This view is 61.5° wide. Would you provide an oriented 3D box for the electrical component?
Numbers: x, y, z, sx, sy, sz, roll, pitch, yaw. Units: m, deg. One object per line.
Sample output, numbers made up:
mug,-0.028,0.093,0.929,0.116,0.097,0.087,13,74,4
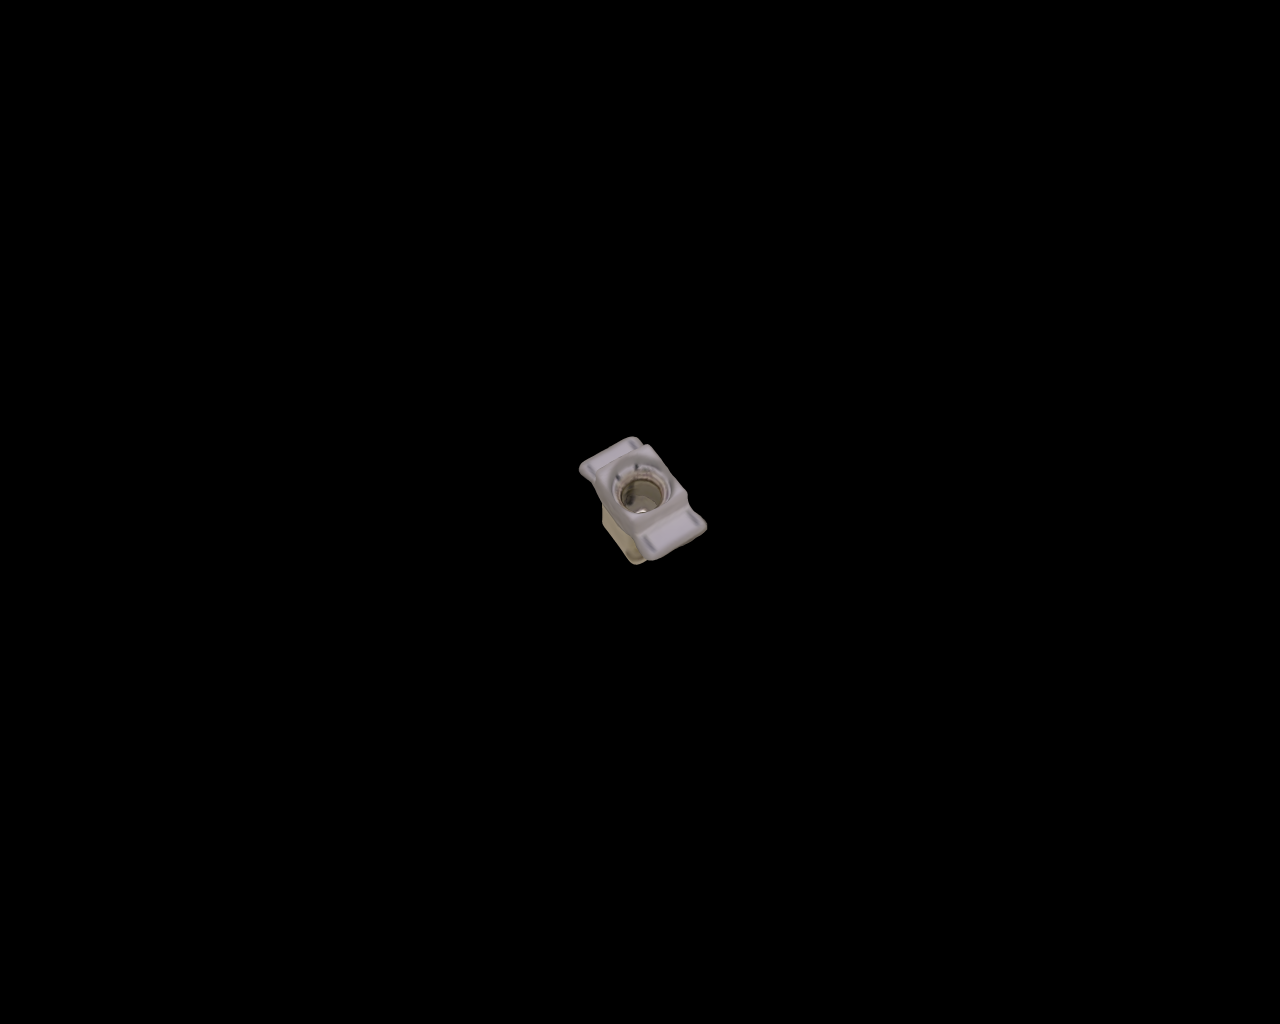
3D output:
electrical component,0.001,-0.003,0.650,0.042,0.081,0.063,-28,-28,-16
